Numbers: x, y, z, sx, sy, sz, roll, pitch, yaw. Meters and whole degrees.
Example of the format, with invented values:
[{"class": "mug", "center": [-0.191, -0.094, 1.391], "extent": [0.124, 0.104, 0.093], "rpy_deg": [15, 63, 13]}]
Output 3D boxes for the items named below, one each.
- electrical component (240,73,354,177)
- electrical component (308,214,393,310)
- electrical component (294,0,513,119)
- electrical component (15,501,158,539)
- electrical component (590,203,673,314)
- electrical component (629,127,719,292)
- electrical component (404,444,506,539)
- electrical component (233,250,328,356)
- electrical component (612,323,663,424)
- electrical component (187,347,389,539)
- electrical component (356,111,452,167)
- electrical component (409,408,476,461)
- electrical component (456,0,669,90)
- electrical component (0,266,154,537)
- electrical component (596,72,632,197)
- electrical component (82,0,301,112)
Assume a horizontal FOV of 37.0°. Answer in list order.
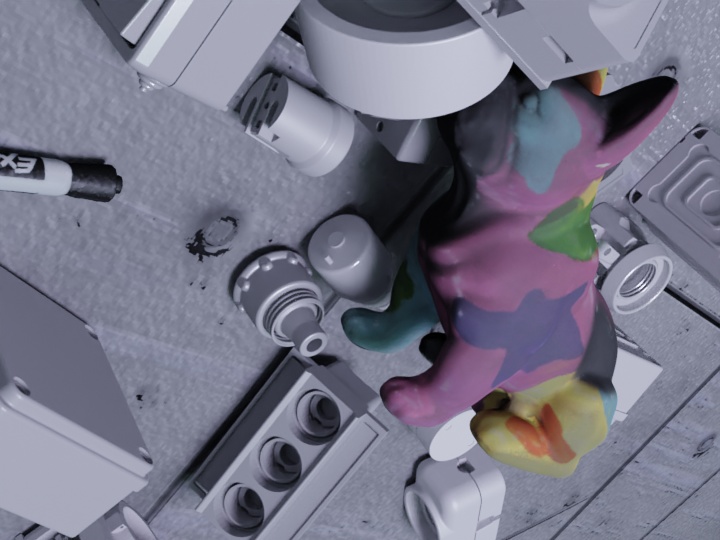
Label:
[{"class": "electrical component", "center": [-0.032, -0.074, 0.543], "extent": [0.046, 0.040, 0.040], "rpy_deg": [27, 109, -43]}, {"class": "electrical component", "center": [0.000, 0.000, 0.637], "extent": [0.040, 0.040, 0.078], "rpy_deg": [-39, 141, 0]}, {"class": "electrical component", "center": [0.023, -0.116, 0.494], "extent": [0.108, 0.108, 0.060], "rpy_deg": [-26, 146, -15]}, {"class": "electrical component", "center": [-0.133, 0.230, 0.704], "extent": [0.060, 0.105, 0.186], "rpy_deg": [-36, 141, -4]}, {"class": "electrical component", "center": [0.182, -0.006, 0.759], "extent": [0.078, 0.057, 0.058], "rpy_deg": [22, 112, -47]}, {"class": "electrical component", "center": [0.254, -0.034, 0.744], "extent": [0.078, 0.113, 0.057], "rpy_deg": [-46, 138, 8]}, {"class": "electrical component", "center": [0.075, 0.189, 0.867], "extent": [0.059, 0.053, 0.095], "rpy_deg": [-20, 137, -22]}, {"class": "electrical component", "center": [-0.040, 0.023, 0.611], "extent": [0.048, 0.062, 0.048], "rpy_deg": [-21, 138, -21]}, {"class": "electrical component", "center": [0.132, 0.044, 0.730], "extent": [0.109, 0.108, 0.056], "rpy_deg": [22, 110, -47]}, {"class": "electrical component", "center": [-0.043, 0.118, 0.694], "extent": [0.121, 0.079, 0.063], "rpy_deg": [-52, 168, 16]}, {"class": "electrical component", "center": [0.021, -0.096, 0.556], "extent": [0.077, 0.047, 0.065], "rpy_deg": [3, 126, -39]}, {"class": "electrical component", "center": [0.110, 0.103, 0.794], "extent": [0.138, 0.073, 0.052], "rpy_deg": [-24, 139, -18]}, {"class": "electrical component", "center": [0.054, -0.173, 0.406], "extent": [0.186, 0.060, 0.105], "rpy_deg": [40, 69, -25]}, {"class": "electrical component", "center": [-0.164, 0.058, 0.513], "extent": [0.056, 0.108, 0.108], "rpy_deg": [-38, 141, 4]}, {"class": "electrical component", "center": [0.126, -0.083, 0.642], "extent": [0.050, 0.055, 0.089], "rpy_deg": [-36, 141, -4]}, {"class": "electrical component", "center": [-0.073, -0.117, 0.451], "extent": [0.061, 0.061, 0.096], "rpy_deg": [21, 113, -47]}]
